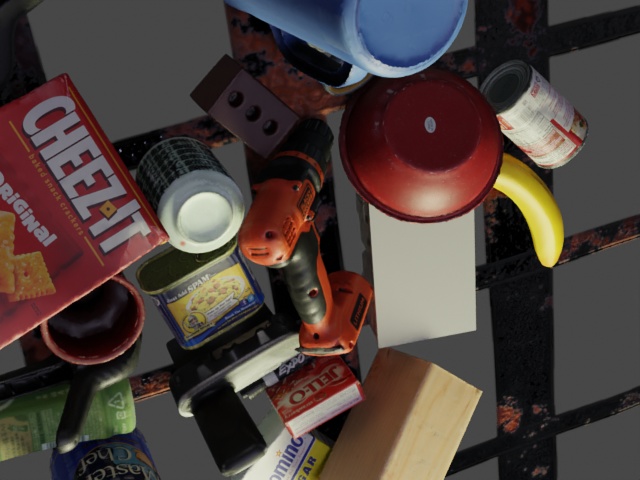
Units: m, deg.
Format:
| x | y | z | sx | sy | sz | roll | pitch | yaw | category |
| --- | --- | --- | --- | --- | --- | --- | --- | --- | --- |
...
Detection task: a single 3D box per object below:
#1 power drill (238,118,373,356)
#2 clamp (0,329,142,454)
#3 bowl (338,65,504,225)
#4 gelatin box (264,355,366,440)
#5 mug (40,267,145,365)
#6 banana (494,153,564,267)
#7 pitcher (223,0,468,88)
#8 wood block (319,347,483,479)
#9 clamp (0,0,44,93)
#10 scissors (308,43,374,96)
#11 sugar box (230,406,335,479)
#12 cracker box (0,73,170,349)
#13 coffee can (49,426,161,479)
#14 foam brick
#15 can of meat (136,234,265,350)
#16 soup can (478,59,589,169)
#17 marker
| x | y | z | sx | sy | sz | roll | pitch | yaw | category |
| --- | --- | --- | --- | --- | --- | --- | --- | --- | --- |
| -0.007 | 0.001 | 1.004 | 0.057 | 0.184 | 0.187 | -4 | 129 | 27 | power drill |
| -0.218 | 0.126 | 0.981 | 0.171 | 0.120 | 0.039 | -36 | 144 | -34 | clamp |
| 0.100 | -0.099 | 0.999 | 0.162 | 0.055 | 0.162 | 1 | 77 | -6 | bowl |
| -0.006 | 0.159 | 1.122 | 0.089 | 0.073 | 0.030 | -29 | 122 | -8 | gelatin box |
| -0.208 | 0.044 | 0.972 | 0.093 | 0.082 | 0.117 | 22 | 104 | -30 | mug |
| 0.214 | -0.042 | 1.144 | 0.070 | 0.037 | 0.197 | -33 | 125 | 30 | banana |
| 0.010 | -0.205 | 0.849 | 0.149 | 0.243 | 0.145 | 29 | 99 | -39 | pitcher |
| 0.078 | 0.231 | 1.146 | 0.090 | 0.091 | 0.206 | 31 | 80 | -33 | wood block |
| -0.266 | -0.177 | 0.844 | 0.164 | 0.036 | 0.210 | 6 | 108 | -41 | clamp |
| 0.064 | -0.224 | 0.998 | 0.202 | 0.016 | 0.096 | -48 | 123 | 4 | scissors |
| -0.010 | 0.264 | 1.188 | 0.176 | 0.048 | 0.093 | 36 | 95 | -34 | sugar box |
| -0.255 | -0.011 | 0.863 | 0.213 | 0.072 | 0.164 | -34 | 101 | -17 | cracker box |
| -0.202 | 0.255 | 1.044 | 0.102 | 0.140 | 0.103 | -10 | 118 | -19 | coffee can |
| -0.068 | -0.122 | 0.970 | 0.078 | 0.051 | 0.053 | 37 | 96 | -32 | foam brick |
| -0.112 | 0.046 | 1.031 | 0.102 | 0.057 | 0.084 | -30 | 125 | -7 | can of meat |
| 0.215 | -0.127 | 1.080 | 0.102 | 0.069 | 0.068 | 35 | 97 | -32 | soup can |
| -0.032 | 0.132 | 1.129 | 0.121 | 0.020 | 0.020 | -32 | 123 | -6 | marker |
